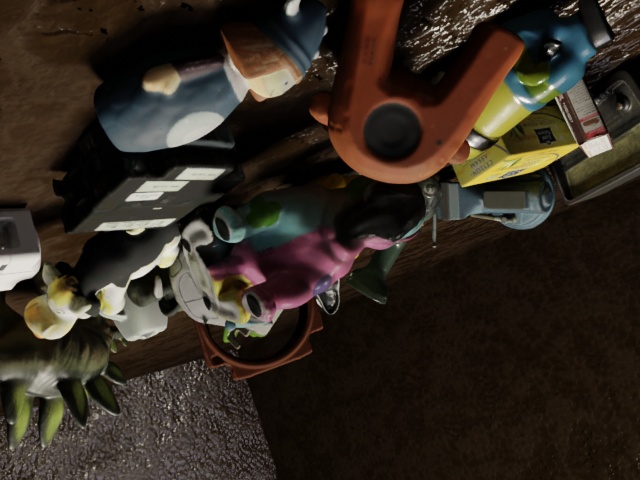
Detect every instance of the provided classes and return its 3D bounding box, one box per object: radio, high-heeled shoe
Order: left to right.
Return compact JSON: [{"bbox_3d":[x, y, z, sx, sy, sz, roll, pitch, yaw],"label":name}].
[{"bbox_3d":[0.009,0.067,1.030,0.086,0.145,0.248,-20,171,-9],"label":"high-heeled shoe"},{"bbox_3d":[0.422,-0.149,0.777,0.073,0.131,0.229,-18,169,-13],"label":"radio"}]

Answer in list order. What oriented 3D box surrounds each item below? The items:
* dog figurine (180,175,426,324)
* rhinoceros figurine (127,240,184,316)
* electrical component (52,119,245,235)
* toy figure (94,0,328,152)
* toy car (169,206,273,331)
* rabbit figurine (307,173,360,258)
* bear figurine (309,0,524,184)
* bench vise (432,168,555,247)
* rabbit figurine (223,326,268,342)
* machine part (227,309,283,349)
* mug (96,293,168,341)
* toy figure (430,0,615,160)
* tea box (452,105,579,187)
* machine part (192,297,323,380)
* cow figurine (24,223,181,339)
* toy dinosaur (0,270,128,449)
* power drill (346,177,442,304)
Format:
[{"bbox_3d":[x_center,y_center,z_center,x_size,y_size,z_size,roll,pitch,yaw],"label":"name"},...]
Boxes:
[{"bbox_3d":[-0.004,-0.008,0.523,0.219,0.108,0.192,-23,-174,-31],"label":"dog figurine"},{"bbox_3d":[-0.163,0.043,0.722,0.190,0.073,0.111,-27,129,-36],"label":"rhinoceros figurine"},{"bbox_3d":[-0.131,-0.056,0.432,0.134,0.058,0.115,-28,169,35],"label":"electrical component"},{"bbox_3d":[-0.063,-0.104,0.341,0.154,0.057,0.064,-22,-153,2],"label":"toy figure"},{"bbox_3d":[-0.126,0.046,0.643,0.103,0.161,0.109,-30,-148,-3],"label":"toy car"},{"bbox_3d":[-0.001,-0.002,0.636,0.162,0.122,0.173,-31,-171,45],"label":"rabbit figurine"},{"bbox_3d":[0.062,-0.111,0.428,0.196,0.120,0.131,-70,-179,-72],"label":"bear figurine"},{"bbox_3d":[0.314,-0.077,0.932,0.240,0.128,0.224,-14,-179,-41],"label":"bench vise"},{"bbox_3d":[-0.157,0.112,1.008,0.121,0.159,0.170,-11,154,4],"label":"rabbit figurine"},{"bbox_3d":[-0.067,0.054,0.812,0.243,0.079,0.079,-57,165,1],"label":"machine part"},{"bbox_3d":[-0.256,0.081,0.730,0.081,0.107,0.109,-26,169,21],"label":"mug"},{"bbox_3d":[0.167,-0.140,0.480,0.180,0.089,0.082,-26,160,38],"label":"toy figure"},{"bbox_3d":[0.274,-0.133,0.754,0.169,0.068,0.098,-15,167,-30],"label":"tea box"},{"bbox_3d":[-0.109,0.116,0.895,0.201,0.201,0.087,-17,177,-15],"label":"machine part"},{"bbox_3d":[-0.210,0.026,0.528,0.167,0.068,0.098,-47,180,-35],"label":"cow figurine"},{"bbox_3d":[-0.330,0.139,0.650,0.105,0.198,0.471,-25,170,8],"label":"toy dinosaur"},{"bbox_3d":[0.121,-0.005,0.862,0.232,0.086,0.207,-26,141,-83],"label":"power drill"}]
